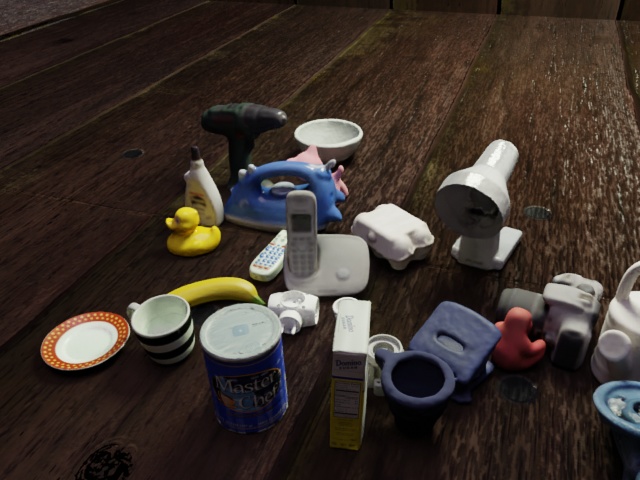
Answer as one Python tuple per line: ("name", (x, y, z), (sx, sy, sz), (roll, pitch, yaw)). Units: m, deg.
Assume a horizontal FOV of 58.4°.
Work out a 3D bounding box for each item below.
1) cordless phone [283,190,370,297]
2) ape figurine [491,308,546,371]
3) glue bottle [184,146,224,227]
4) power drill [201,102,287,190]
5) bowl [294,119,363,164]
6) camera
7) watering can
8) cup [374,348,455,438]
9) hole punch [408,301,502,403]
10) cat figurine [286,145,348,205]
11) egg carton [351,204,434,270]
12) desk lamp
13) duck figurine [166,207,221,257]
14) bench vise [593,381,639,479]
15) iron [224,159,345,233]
("cordless phone", (0.009, 0.003, 0.956), (0.147, 0.185, 0.094), (-2, 34, 0))
("ape figurine", (0.283, 0.137, 0.826), (0.076, 0.092, 0.077), (-19, 38, -23))
("glue bottle", (-0.239, -0.109, 1.146), (0.078, 0.173, 0.037), (9, 36, 16))
("power drill", (-0.158, -0.203, 1.251), (0.228, 0.209, 0.076), (19, 40, 29))
("bowl", (0.021, -0.233, 1.406), (0.167, 0.075, 0.167), (-1, 34, 1))
("camera", (0.345, 0.102, 0.867), (0.136, 0.101, 0.143), (15, 38, 24))
("watering can", (0.431, 0.116, 0.758), (0.100, 0.194, 0.173), (17, 38, 26))
("cup", (0.113, 0.200, 0.740), (0.092, 0.095, 0.117), (-28, 42, -33))
("hole punch", (0.188, 0.155, 0.805), (0.101, 0.091, 0.108), (-30, 43, -35))
("cat figurine", (-0.005, -0.145, 1.238), (0.127, 0.118, 0.067), (12, 37, 20))
("egg carton", (0.132, -0.009, 1.071), (0.107, 0.069, 0.149), (-24, 40, -29))
("desk lamp", (0.286, -0.055, 1.002), (0.117, 0.214, 0.204), (19, 39, 28))
("duck figurine", (-0.245, -0.022, 1.096), (0.104, 0.086, 0.077), (-3, 34, -1))
("bench vise", (0.379, 0.202, 0.611), (0.121, 0.220, 0.207), (-4, 34, -2))
("iron", (-0.081, -0.100, 1.153), (0.258, 0.141, 0.118), (2, 34, 5))
